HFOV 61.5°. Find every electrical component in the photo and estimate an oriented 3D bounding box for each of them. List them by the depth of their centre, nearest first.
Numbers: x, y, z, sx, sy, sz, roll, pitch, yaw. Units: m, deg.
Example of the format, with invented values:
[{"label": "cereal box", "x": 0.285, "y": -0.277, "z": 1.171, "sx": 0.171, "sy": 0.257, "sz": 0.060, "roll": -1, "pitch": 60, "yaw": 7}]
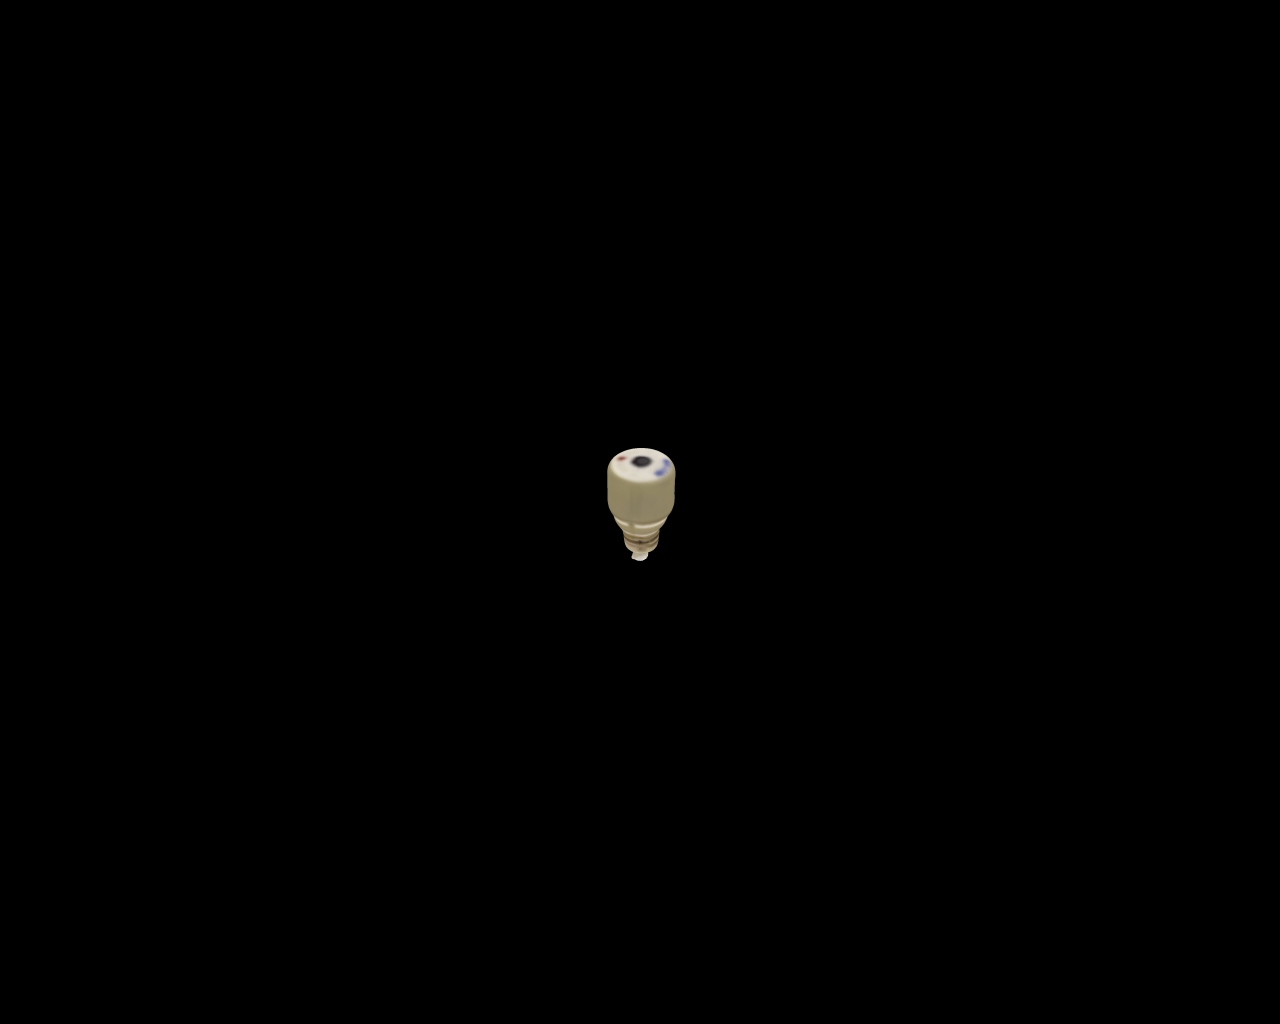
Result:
[{"label": "electrical component", "x": 0.001, "y": -0.003, "z": 0.650, "sx": 0.040, "sy": 0.078, "sz": 0.040, "roll": 0, "pitch": 36, "yaw": 0}]
